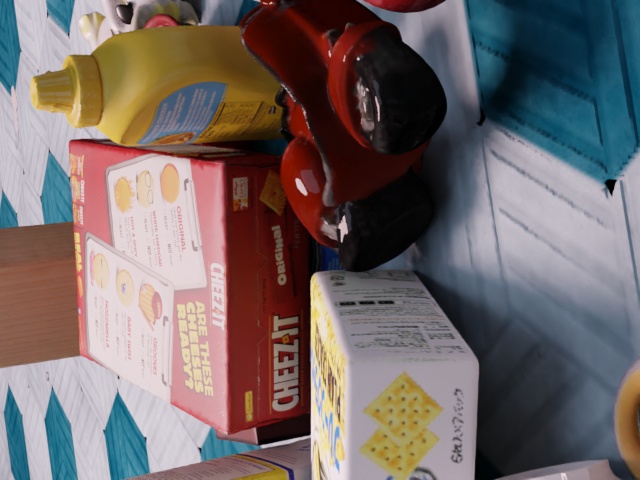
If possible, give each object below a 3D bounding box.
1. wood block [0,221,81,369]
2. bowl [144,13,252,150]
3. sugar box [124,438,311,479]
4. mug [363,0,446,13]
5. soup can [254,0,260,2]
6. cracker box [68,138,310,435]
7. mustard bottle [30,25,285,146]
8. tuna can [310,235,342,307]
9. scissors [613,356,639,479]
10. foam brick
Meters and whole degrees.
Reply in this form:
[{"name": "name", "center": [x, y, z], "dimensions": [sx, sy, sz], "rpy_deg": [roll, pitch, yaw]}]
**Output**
[{"name": "wood block", "center": [-0.199, 0.038, 0.888], "dimensions": [0.090, 0.205, 0.091], "rpy_deg": [35, 126, 56]}, {"name": "bowl", "center": [-0.095, -0.092, 0.819], "dimensions": [0.162, 0.055, 0.162], "rpy_deg": [25, 118, 59]}, {"name": "sugar box", "center": [-0.057, 0.165, 0.675], "dimensions": [0.093, 0.176, 0.048], "rpy_deg": [-9, 86, 64]}, {"name": "mug", "center": [0.048, -0.169, 0.496], "dimensions": [0.082, 0.093, 0.117], "rpy_deg": [141, 134, -65]}, {"name": "soup can", "center": [-0.013, -0.178, 0.628], "dimensions": [0.102, 0.068, 0.068], "rpy_deg": [11, 106, 63]}, {"name": "cracker box", "center": [-0.091, 0.018, 0.713], "dimensions": [0.214, 0.071, 0.164], "rpy_deg": [12, 106, 52]}, {"name": "mustard bottle", "center": [-0.072, -0.090, 0.627], "dimensions": [0.096, 0.191, 0.058], "rpy_deg": [-39, 61, 59]}, {"name": "tuna can", "center": [-0.005, 0.001, 0.689], "dimensions": [0.086, 0.033, 0.086], "rpy_deg": [175, 90, -65]}, {"name": "scissors", "center": [0.143, 0.020, 0.428], "dimensions": [0.096, 0.016, 0.202], "rpy_deg": [-21, 77, 62]}, {"name": "foam brick", "center": [-0.040, 0.116, 0.766], "dimensions": [0.078, 0.052, 0.051], "rpy_deg": [-13, 84, 62]}]
